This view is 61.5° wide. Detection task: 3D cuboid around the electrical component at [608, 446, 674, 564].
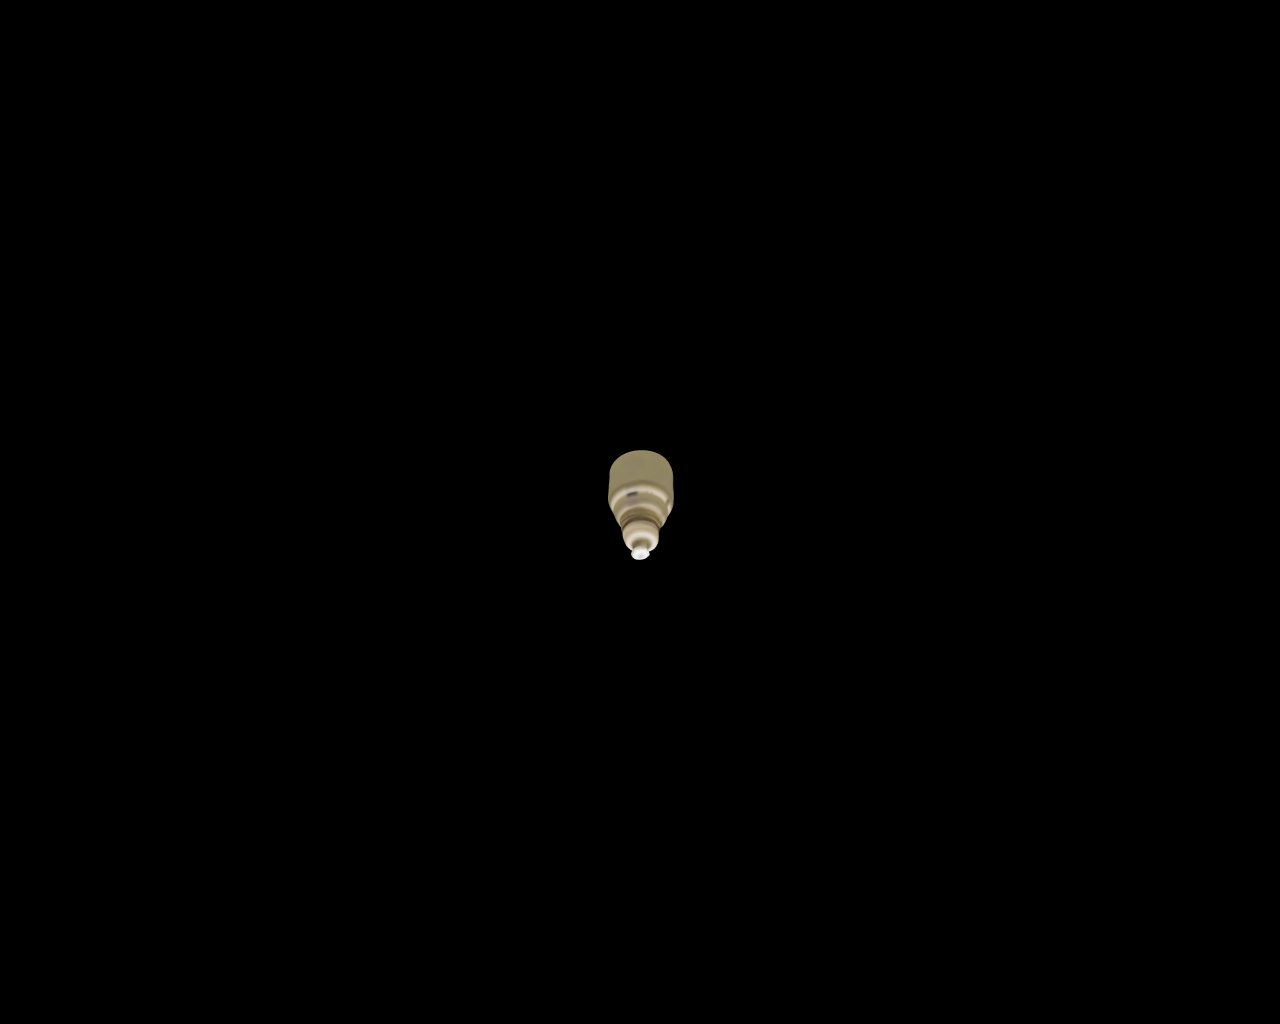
[{"bbox_3d":[0.001,-0.003,0.650,0.040,0.078,0.040,0,-43,0],"label":"electrical component"}]
